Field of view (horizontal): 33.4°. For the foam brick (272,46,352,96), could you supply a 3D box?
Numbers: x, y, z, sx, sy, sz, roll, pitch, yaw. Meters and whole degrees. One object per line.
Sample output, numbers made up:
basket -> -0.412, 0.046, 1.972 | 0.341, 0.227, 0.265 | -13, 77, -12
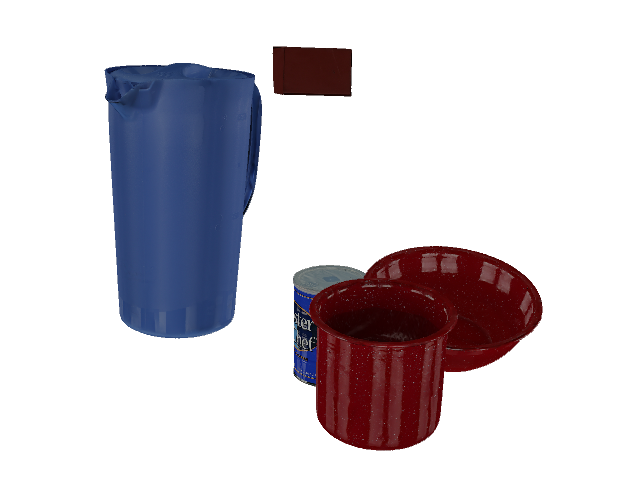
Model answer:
foam brick -> -0.009, -0.183, 1.154 | 0.078, 0.051, 0.053 | -1, 11, -14

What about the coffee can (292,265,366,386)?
coffee can -> 0.014, 0.116, 1.460 | 0.103, 0.140, 0.103 | 0, 19, 0

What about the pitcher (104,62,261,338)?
pitcher -> -0.123, -0.042, 0.986 | 0.149, 0.243, 0.145 | 0, 15, -10

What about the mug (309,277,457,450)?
mug -> 0.043, 0.075, 0.693 | 0.093, 0.081, 0.117 | 10, 25, 19

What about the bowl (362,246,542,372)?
bowl -> 0.115, 0.069, 0.963 | 0.162, 0.055, 0.162 | 3, 32, -2
